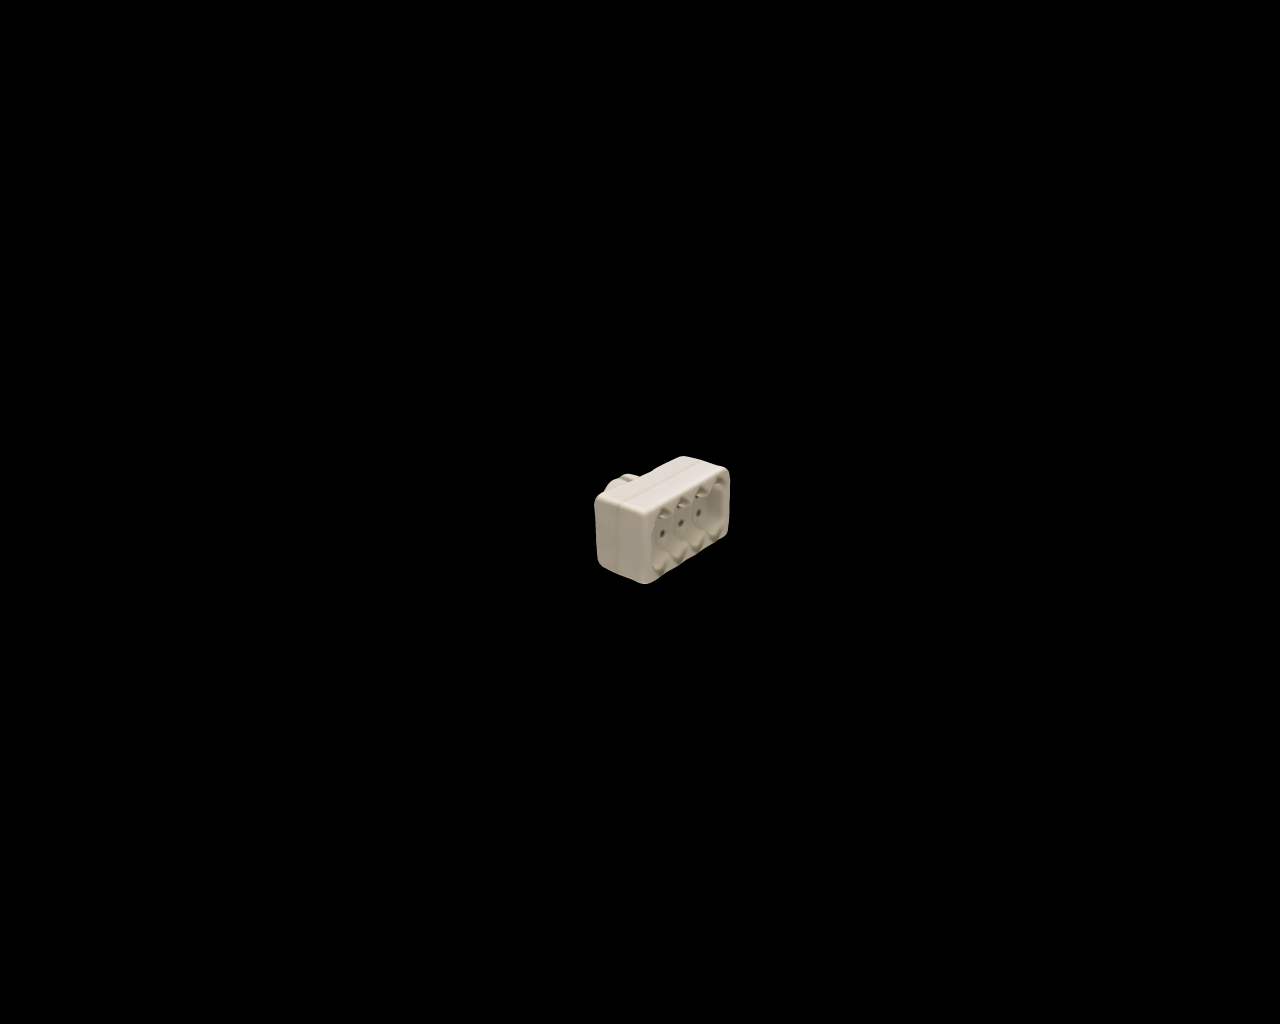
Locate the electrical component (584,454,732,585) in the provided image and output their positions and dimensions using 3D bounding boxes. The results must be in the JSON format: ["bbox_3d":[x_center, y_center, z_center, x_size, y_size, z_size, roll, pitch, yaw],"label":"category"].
[{"bbox_3d":[0.001,-0.003,0.650,0.076,0.047,0.083,21,33,36],"label":"electrical component"}]
